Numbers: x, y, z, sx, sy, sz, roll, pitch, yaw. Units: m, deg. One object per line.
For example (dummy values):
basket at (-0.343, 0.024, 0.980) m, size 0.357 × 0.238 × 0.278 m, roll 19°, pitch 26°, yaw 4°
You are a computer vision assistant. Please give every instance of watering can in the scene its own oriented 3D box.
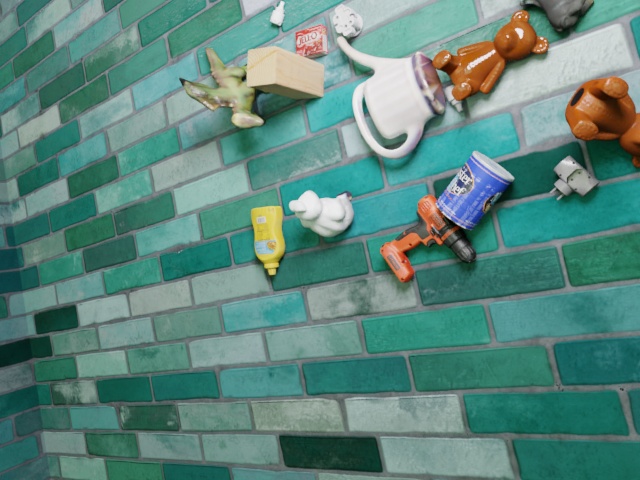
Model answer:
watering can at (0.165, -0.366, 1.208) m, size 0.222 × 0.104 × 0.350 m, roll -22°, pitch 81°, yaw 31°

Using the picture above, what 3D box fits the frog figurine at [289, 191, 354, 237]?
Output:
frog figurine at (0.004, -0.065, 1.294) m, size 0.137 × 0.160 × 0.123 m, roll -7°, pitch 90°, yaw 34°

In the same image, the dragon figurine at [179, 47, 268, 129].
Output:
dragon figurine at (-0.276, -0.427, 1.421) m, size 0.415 × 0.244 × 0.120 m, roll 44°, pitch 120°, yaw 22°
